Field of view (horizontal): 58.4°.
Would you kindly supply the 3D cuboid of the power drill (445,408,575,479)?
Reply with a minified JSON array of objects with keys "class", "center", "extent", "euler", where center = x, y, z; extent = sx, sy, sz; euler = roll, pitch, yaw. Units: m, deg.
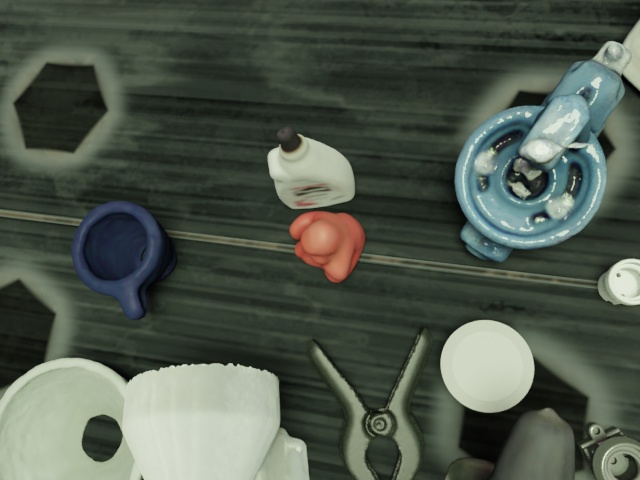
[{"class":"power drill","center":[0.129,0.231,0.427],"extent":[0.075,0.208,0.230],"euler":[12,81,13]}]

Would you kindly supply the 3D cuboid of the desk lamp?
[{"class":"desk lamp","center":[-0.073,0.203,0.466],"extent":[0.117,0.214,0.203],"euler":[-10,78,9]}]

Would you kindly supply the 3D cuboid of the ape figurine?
[{"class":"ape figurine","center":[0.005,0.002,0.554],"extent":[0.076,0.092,0.078],"euler":[-22,76,6]}]

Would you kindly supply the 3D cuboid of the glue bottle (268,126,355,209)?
[{"class":"glue bottle","center":[-0.014,-0.068,0.529],"extent":[0.078,0.173,0.037],"euler":[-12,77,8]}]

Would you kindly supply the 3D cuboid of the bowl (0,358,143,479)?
[{"class":"bowl","center":[-0.235,0.201,0.568],"extent":[0.167,0.075,0.167],"euler":[-2,79,10]}]

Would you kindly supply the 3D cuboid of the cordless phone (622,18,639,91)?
[{"class":"cordless phone","center":[0.349,-0.174,0.478],"extent":[0.147,0.185,0.094],"euler":[44,89,15]}]

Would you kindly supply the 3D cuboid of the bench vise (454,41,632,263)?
[{"class":"bench vise","center":[0.184,-0.091,0.474],"extent":[0.121,0.220,0.207],"euler":[17,83,13]}]

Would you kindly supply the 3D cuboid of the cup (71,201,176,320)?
[{"class":"cup","center":[-0.183,0.026,0.582],"extent":[0.091,0.095,0.117],"euler":[-21,76,6]}]
